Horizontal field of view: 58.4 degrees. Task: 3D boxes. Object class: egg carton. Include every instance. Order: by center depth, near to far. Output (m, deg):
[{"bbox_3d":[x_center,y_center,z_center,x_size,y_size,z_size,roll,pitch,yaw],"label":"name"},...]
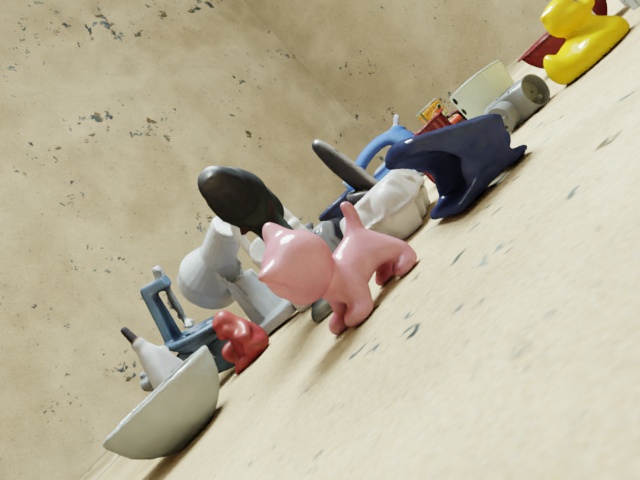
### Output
[{"bbox_3d":[0.086,-0.036,0.724,0.107,0.069,0.150,-43,2,22],"label":"egg carton"}]

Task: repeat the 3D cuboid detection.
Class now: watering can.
[{"bbox_3d":[-0.059,0.011,0.892,0.101,0.194,0.173,-44,2,-9],"label":"watering can"}]

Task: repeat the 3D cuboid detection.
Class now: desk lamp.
[{"bbox_3d":[-0.138,0.067,1.019,0.203,0.213,0.118,-42,2,42],"label":"desk lamp"}]

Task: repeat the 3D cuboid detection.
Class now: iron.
[{"bbox_3d":[0.137,-0.154,1.295,0.258,0.141,0.118,-43,2,3],"label":"iron"}]

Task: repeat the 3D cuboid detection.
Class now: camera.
[{"bbox_3d":[0.010,0.004,1.046,0.137,0.101,0.143,-45,2,-35],"label":"camera"}]

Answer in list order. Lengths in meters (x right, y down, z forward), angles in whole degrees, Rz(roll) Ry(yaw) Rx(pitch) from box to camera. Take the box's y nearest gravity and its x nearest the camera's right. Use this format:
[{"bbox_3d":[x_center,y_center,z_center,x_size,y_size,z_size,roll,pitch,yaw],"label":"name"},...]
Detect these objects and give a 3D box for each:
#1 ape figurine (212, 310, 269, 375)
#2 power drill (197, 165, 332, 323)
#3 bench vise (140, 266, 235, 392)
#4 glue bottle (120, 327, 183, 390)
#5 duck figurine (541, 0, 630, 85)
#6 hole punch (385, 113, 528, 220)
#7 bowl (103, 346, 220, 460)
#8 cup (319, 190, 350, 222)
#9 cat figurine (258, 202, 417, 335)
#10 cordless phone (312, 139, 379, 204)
[{"bbox_3d":[-0.128,0.147,0.877,0.076,0.092,0.077,-44,2,-27],"label":"ape figurine"},{"bbox_3d":[-0.048,-0.003,0.694,0.075,0.208,0.229,-43,2,1],"label":"power drill"},{"bbox_3d":[-0.243,0.165,0.958,0.207,0.219,0.121,-44,2,-7],"label":"bench vise"},{"bbox_3d":[-0.237,0.194,0.864,0.037,0.173,0.078,-43,2,19],"label":"glue bottle"},{"bbox_3d":[0.294,-0.242,0.669,0.104,0.086,0.077,-44,2,-2],"label":"duck figurine"},{"bbox_3d":[0.126,-0.083,0.555,0.101,0.091,0.108,-44,2,-6],"label":"hole punch"},{"bbox_3d":[-0.180,0.214,0.710,0.167,0.074,0.167,-43,2,2],"label":"bowl"},{"bbox_3d":[0.060,-0.048,1.264,0.091,0.095,0.118,-43,2,10],"label":"cup"},{"bbox_3d":[0.004,0.017,0.504,0.128,0.117,0.067,-44,2,-27],"label":"cat figurine"},{"bbox_3d":[0.066,-0.105,0.957,0.094,0.185,0.147,-43,2,7],"label":"cordless phone"}]
